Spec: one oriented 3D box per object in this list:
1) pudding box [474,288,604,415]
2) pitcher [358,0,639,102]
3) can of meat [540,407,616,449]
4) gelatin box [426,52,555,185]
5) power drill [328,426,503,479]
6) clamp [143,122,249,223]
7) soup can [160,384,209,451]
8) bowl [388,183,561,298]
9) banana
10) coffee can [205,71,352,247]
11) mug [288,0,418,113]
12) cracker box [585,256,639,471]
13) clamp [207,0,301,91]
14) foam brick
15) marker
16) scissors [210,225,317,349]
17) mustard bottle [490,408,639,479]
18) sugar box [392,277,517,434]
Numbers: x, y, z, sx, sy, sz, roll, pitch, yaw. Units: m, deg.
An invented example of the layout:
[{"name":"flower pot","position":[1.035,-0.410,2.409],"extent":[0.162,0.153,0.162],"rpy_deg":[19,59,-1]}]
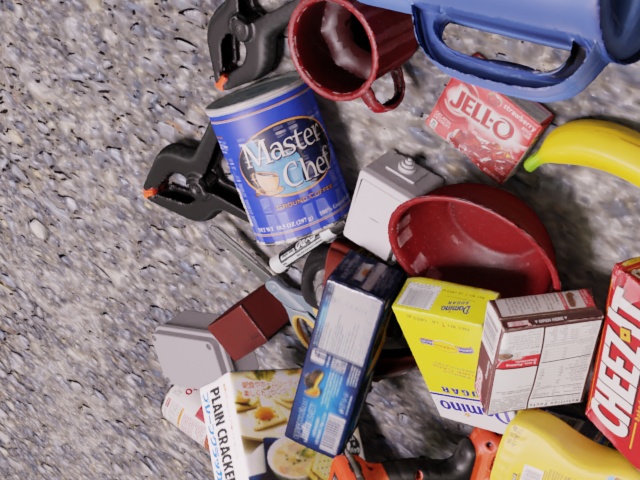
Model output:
[{"name":"pudding box","position":[0.182,0.095,0.898],"extent":[0.039,0.090,0.113],"rpy_deg":[-105,12,-45]},{"name":"pitcher","position":[0.125,-0.202,0.775],"extent":[0.243,0.149,0.145],"rpy_deg":[19,128,36]},{"name":"can of meat","position":[0.234,0.209,0.995],"extent":[0.084,0.057,0.102],"rpy_deg":[12,124,33]},{"name":"gelatin box","position":[0.141,-0.102,0.901],"extent":[0.089,0.030,0.073],"rpy_deg":[42,136,13]},{"name":"power drill","position":[0.098,0.264,1.066],"extent":[0.057,0.187,0.184],"rpy_deg":[-123,34,-52]},{"name":"clamp","position":[-0.115,-0.056,1.149],"extent":[0.210,0.036,0.164],"rpy_deg":[-13,113,48]},{"name":"soup can","position":[-0.138,0.217,1.319],"extent":[0.102,0.068,0.068],"rpy_deg":[32,133,23]},{"name":"bowl","position":[0.142,0.002,0.927],"extent":[0.162,0.055,0.162],"rpy_deg":[24,149,16]},{"name":"banana","position":[0.254,-0.048,0.835],"extent":[0.198,0.037,0.069],"rpy_deg":[29,149,26]},{"name":"coffee can","position":[-0.037,-0.078,1.019],"extent":[0.103,0.102,0.140],"rpy_deg":[-5,112,43]},{"name":"mug","position":[0.039,-0.165,0.914],"extent":[0.093,0.081,0.117],"rpy_deg":[-21,100,46]},{"name":"cracker box","position":[0.299,0.131,0.813],"extent":[0.214,0.072,0.164],"rpy_deg":[-130,34,-50]},{"name":"clamp","position":[-0.058,-0.204,1.007],"extent":[0.120,0.039,0.172],"rpy_deg":[40,139,23]},{"name":"foam brick","position":[-0.078,0.093,1.199],"extent":[0.053,0.051,0.078],"rpy_deg":[53,138,-3]},{"name":"marker","position":[-0.007,0.001,1.093],"extent":[0.121,0.020,0.020],"rpy_deg":[-33,92,39]},{"name":"scissors","position":[-0.031,0.048,1.145],"extent":[0.096,0.016,0.201],"rpy_deg":[-31,99,42]},{"name":"mustard bottle","position":[0.245,0.220,0.915],"extent":[0.192,0.058,0.096],"rpy_deg":[24,125,23]},{"name":"sugar box","position":[0.136,0.111,0.985],"extent":[0.093,0.048,0.176],"rpy_deg":[11,141,35]}]
